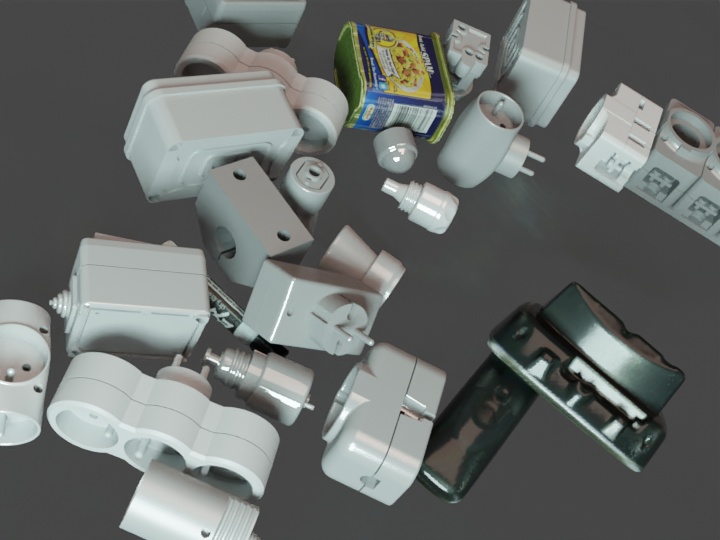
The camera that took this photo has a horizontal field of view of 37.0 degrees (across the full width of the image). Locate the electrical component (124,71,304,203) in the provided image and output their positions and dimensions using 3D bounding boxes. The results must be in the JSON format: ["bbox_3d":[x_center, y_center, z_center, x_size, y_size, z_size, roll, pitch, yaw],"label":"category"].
[{"bbox_3d":[-0.109,-0.100,0.793,0.113,0.078,0.057,-12,65,-33],"label":"electrical component"}]

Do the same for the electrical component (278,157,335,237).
[{"bbox_3d":[-0.045,-0.053,0.798,0.044,0.065,0.044,13,51,-17],"label":"electrical component"}]

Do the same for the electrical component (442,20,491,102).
[{"bbox_3d":[0.087,-0.186,0.971,0.048,0.055,0.066,21,49,-11],"label":"electrical component"}]

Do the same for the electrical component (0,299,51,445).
[{"bbox_3d":[-0.227,0.058,0.637,0.079,0.044,0.077,9,52,-21],"label":"electrical component"}]

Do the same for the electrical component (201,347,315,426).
[{"bbox_3d":[-0.067,0.072,0.710,0.078,0.040,0.040,25,48,-7],"label":"electrical component"}]

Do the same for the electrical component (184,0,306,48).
[{"bbox_3d":[-0.091,-0.231,0.912,0.096,0.061,0.061,-8,60,-31],"label":"electrical component"}]

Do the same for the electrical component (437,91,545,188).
[{"bbox_3d":[0.117,-0.102,0.908,0.079,0.077,0.043,23,49,-10],"label":"electrical component"}]

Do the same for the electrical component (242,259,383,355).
[{"bbox_3d":[-0.021,0.033,0.722,0.083,0.047,0.076,12,13,-42],"label":"electrical component"}]

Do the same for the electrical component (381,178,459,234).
[{"bbox_3d":[0.047,-0.056,0.867,0.061,0.035,0.035,26,48,-3],"label":"electrical component"}]

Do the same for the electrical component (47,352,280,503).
[{"bbox_3d":[-0.115,0.085,0.668,0.138,0.052,0.073,24,49,-8],"label":"electrical component"}]

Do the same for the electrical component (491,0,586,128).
[{"bbox_3d":[0.167,-0.198,1.005,0.057,0.078,0.113,21,49,-7],"label":"electrical component"}]

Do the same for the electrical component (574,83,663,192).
[{"bbox_3d":[0.239,-0.127,1.005,0.056,0.050,0.089,31,48,-2],"label":"electrical component"}]

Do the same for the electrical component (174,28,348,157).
[{"bbox_3d":[-0.073,-0.153,0.868,0.138,0.052,0.073,26,48,-7],"label":"electrical component"}]

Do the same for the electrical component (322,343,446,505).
[{"bbox_3d":[0.013,0.100,0.720,0.059,0.053,0.095,27,48,-6],"label":"electrical component"}]

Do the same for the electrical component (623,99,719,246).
[{"bbox_3d":[0.337,-0.085,1.015,0.150,0.061,0.089,32,48,-2],"label":"electrical component"}]

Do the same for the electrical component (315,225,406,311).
[{"bbox_3d":[0.000,0.000,0.795,0.055,0.045,0.045,35,48,0],"label":"electrical component"}]

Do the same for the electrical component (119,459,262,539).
[{"bbox_3d":[-0.096,0.148,0.636,0.081,0.043,0.043,26,48,-7],"label":"electrical component"}]

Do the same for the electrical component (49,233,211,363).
[{"bbox_3d":[-0.151,0.017,0.695,0.096,0.061,0.061,6,54,-23],"label":"electrical component"}]
